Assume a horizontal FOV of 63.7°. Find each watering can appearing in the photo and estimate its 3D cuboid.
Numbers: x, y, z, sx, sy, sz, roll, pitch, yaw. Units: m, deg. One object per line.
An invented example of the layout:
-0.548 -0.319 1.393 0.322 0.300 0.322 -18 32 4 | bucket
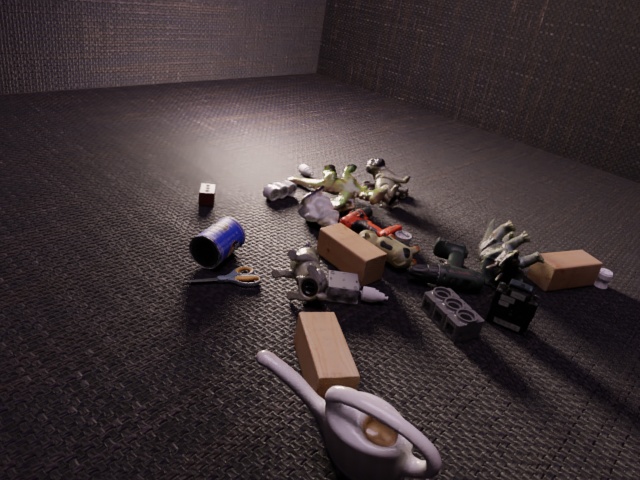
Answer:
0.043 0.319 0.897 0.350 0.219 0.106 22 47 25 | watering can

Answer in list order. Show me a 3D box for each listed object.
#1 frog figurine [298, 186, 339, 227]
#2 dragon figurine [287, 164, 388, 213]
0.005 -0.089 1.777 0.160 0.121 0.139 55 30 5 | frog figurine
0.053 -0.180 1.941 0.410 0.119 0.248 -2 32 13 | dragon figurine
